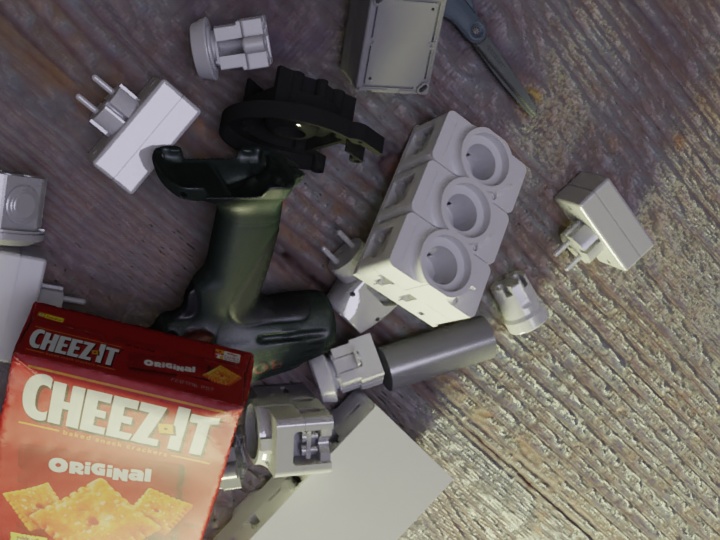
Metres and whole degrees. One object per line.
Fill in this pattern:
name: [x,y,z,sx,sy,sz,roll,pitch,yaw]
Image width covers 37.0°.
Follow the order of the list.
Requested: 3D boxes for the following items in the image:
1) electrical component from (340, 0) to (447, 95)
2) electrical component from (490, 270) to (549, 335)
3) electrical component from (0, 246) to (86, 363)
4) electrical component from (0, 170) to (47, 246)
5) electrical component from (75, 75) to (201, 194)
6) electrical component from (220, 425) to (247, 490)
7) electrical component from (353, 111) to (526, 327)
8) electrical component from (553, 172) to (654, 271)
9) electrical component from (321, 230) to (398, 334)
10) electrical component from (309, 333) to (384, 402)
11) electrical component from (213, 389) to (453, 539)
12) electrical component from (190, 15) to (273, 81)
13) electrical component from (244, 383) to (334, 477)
electrical component: [0.025,-0.194,0.851,0.062,0.061,0.096,0,120,-19]
electrical component: [0.143,0.029,0.969,0.040,0.040,0.046,-32,105,-10]
electrical component: [-0.250,0.027,0.823,0.076,0.047,0.083,12,98,-22]
electrical component: [-0.269,-0.047,0.782,0.080,0.080,0.051,7,94,-21]
electrical component: [-0.179,-0.115,0.815,0.076,0.047,0.083,41,87,-23]
electrical component: [-0.126,0.158,0.892,0.055,0.066,0.048,-8,106,3]
electrical component: [0.070,-0.043,0.881,0.089,0.062,0.150,33,65,-23]
electrical component: [0.208,-0.032,0.972,0.076,0.047,0.083,-43,112,-6]
electrical component: [0.000,0.000,0.907,0.077,0.043,0.079,-46,114,-5]
electrical component: [-0.012,0.084,0.918,0.055,0.066,0.048,-18,74,-7]
electrical component: [-0.026,0.208,0.938,0.186,0.060,0.105,-46,113,-4]
electrical component: [-0.099,-0.172,0.825,0.055,0.066,0.048,-8,106,2]
electrical component: [-0.063,0.131,0.891,0.056,0.089,0.050,-2,103,-19]
